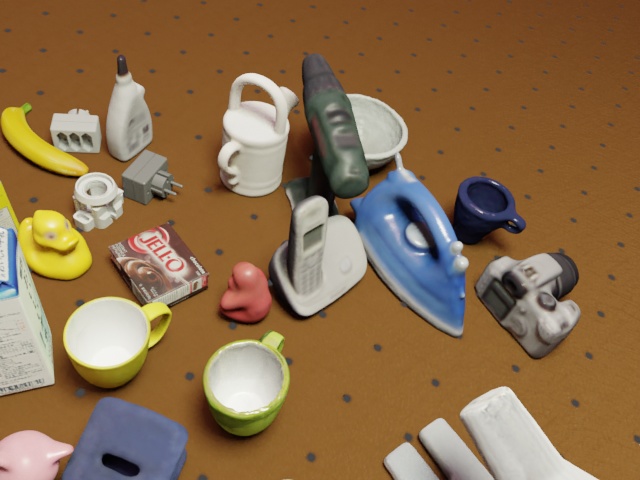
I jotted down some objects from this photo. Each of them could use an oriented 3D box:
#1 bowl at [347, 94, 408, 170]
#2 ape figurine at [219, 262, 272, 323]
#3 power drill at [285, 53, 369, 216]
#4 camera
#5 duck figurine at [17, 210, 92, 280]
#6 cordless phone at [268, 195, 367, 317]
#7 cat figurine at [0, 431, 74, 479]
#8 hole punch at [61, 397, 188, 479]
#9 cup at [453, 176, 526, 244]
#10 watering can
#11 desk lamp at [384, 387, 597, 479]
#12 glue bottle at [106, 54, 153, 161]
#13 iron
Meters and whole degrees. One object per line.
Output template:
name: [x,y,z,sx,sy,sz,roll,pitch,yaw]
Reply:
bowl: [0.063,-0.174,0.991,0.167,0.075,0.167,7,50,-8]
ape figurine: [-0.097,0.062,0.746,0.078,0.092,0.076,-32,64,-32]
power drill: [0.003,-0.128,0.850,0.076,0.208,0.229,-8,53,-19]
camera: [0.326,0.073,0.831,0.137,0.101,0.143,-20,58,-27]
duck figurine: [-0.350,-0.005,0.745,0.104,0.086,0.078,31,51,13]
cordless phone: [0.007,0.003,0.758,0.094,0.185,0.148,41,54,20]
cat figurine: [-0.305,0.217,0.552,0.128,0.118,0.067,14,49,-1]
hole punch: [-0.195,0.230,0.585,0.108,0.091,0.101,20,49,4]
cup: [0.260,-0.032,0.906,0.117,0.095,0.092,37,53,18]
watering can: [-0.096,-0.172,0.872,0.101,0.194,0.173,14,49,-2]
desk lamp: [0.181,0.251,0.575,0.118,0.213,0.202,-25,60,-29]
glue bottle: [-0.291,-0.204,0.866,0.037,0.173,0.078,28,51,11]
iron: [0.150,0.000,0.823,0.119,0.141,0.257,-17,57,-25]
